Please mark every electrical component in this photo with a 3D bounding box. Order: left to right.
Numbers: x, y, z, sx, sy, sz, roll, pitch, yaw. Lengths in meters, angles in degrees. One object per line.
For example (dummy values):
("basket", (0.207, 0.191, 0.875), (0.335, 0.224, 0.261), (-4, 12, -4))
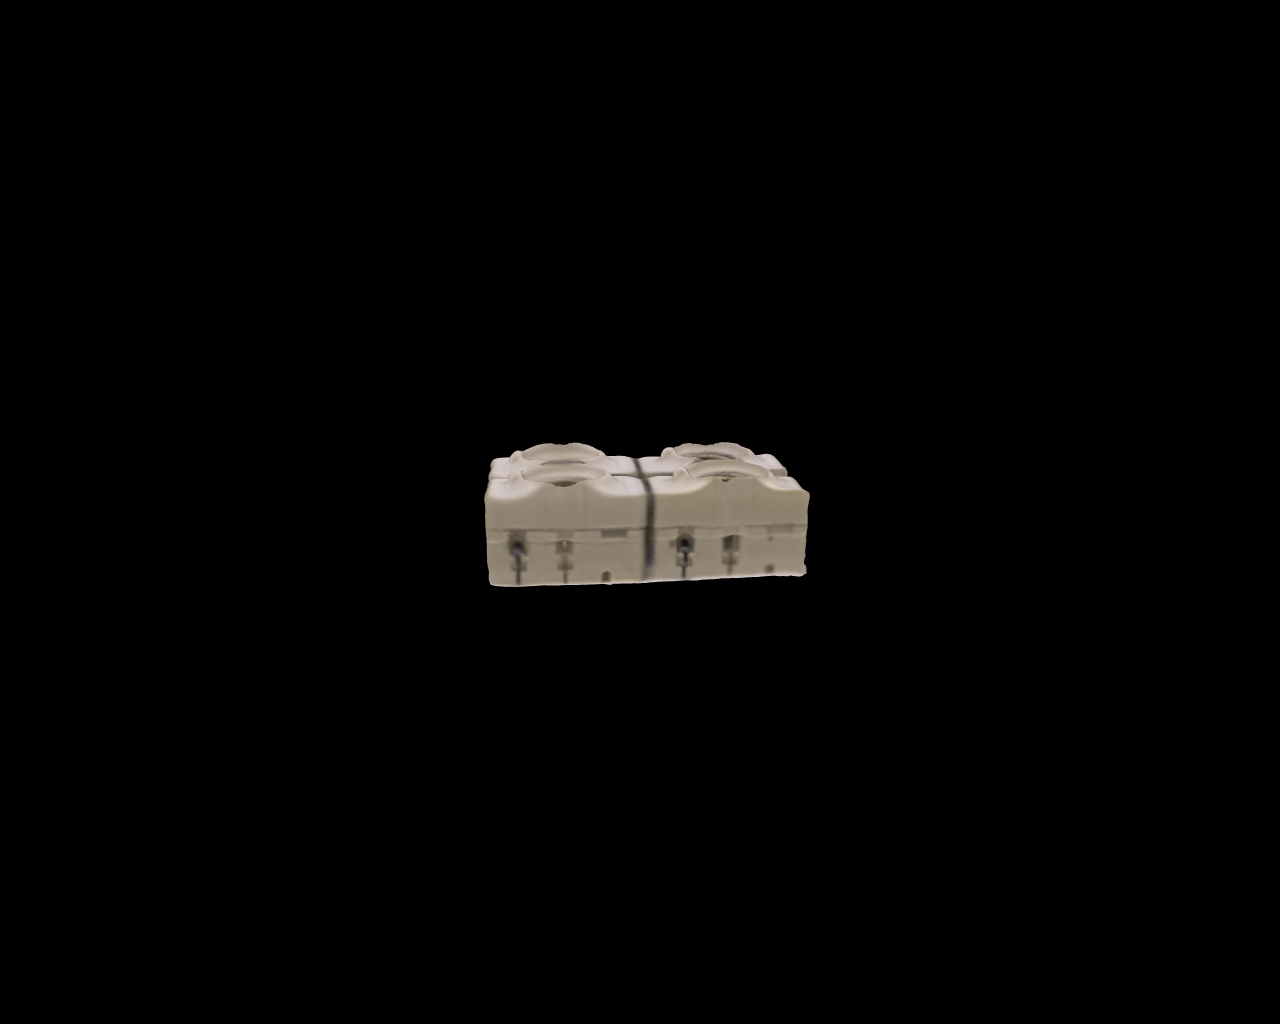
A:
("electrical component", (0.001, -0.003, 0.650), (0.186, 0.060, 0.105), (-1, 16, -5))
